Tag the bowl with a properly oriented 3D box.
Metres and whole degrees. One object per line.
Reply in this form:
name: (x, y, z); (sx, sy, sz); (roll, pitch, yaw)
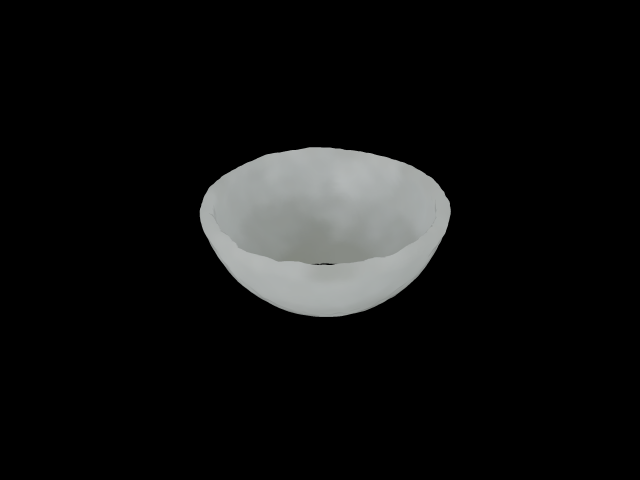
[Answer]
bowl: (0.004, 0.001, 0.400); (0.167, 0.075, 0.167); (0, 33, 0)
